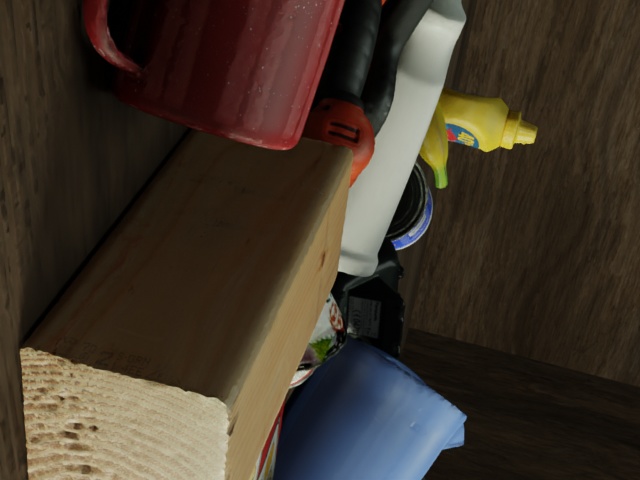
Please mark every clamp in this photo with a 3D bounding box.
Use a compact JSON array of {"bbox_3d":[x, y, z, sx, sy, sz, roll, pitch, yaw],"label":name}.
[{"bbox_3d":[0.039,-0.136,0.795,0.165,0.036,0.210,-9,-118,63],"label":"clamp"}]

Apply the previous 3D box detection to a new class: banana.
[{"bbox_3d":[0.084,-0.146,1.043,0.070,0.037,0.198,107,-31,-57],"label":"banana"}]

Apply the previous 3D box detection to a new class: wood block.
[{"bbox_3d":[-0.054,0.033,0.514,0.206,0.090,0.091,-64,164,-54],"label":"wood block"}]

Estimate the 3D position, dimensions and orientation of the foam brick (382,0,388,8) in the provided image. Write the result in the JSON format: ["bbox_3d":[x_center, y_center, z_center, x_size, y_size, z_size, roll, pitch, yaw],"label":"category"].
[{"bbox_3d":[0.043,-0.184,0.928,0.078,0.051,0.053,-54,157,-69],"label":"foam brick"}]

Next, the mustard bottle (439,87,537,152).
[{"bbox_3d":[0.135,-0.134,1.136,0.096,0.192,0.058,46,58,-80],"label":"mustard bottle"}]

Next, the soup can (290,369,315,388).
[{"bbox_3d":[-0.033,0.056,0.764,0.102,0.068,0.068,90,17,-58],"label":"soup can"}]

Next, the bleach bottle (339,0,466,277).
[{"bbox_3d":[0.055,-0.102,0.854,0.251,0.068,0.103,-65,-156,19],"label":"bleach bottle"}]

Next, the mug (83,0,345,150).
[{"bbox_3d":[-0.044,-0.087,0.429,0.117,0.093,0.081,7,104,-50],"label":"mug"}]

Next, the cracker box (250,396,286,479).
[{"bbox_3d":[-0.079,0.167,0.634,0.164,0.072,0.214,-62,165,-55],"label":"cracker box"}]

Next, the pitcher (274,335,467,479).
[{"bbox_3d":[-0.008,0.195,0.856,0.243,0.149,0.145,-55,154,-7],"label":"pitcher"}]

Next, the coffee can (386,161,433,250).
[{"bbox_3d":[0.068,-0.043,1.154,0.140,0.103,0.103,25,80,-81],"label":"coffee can"}]

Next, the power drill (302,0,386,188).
[{"bbox_3d":[0.005,-0.101,0.716,0.185,0.057,0.187,140,-36,-68],"label":"power drill"}]
